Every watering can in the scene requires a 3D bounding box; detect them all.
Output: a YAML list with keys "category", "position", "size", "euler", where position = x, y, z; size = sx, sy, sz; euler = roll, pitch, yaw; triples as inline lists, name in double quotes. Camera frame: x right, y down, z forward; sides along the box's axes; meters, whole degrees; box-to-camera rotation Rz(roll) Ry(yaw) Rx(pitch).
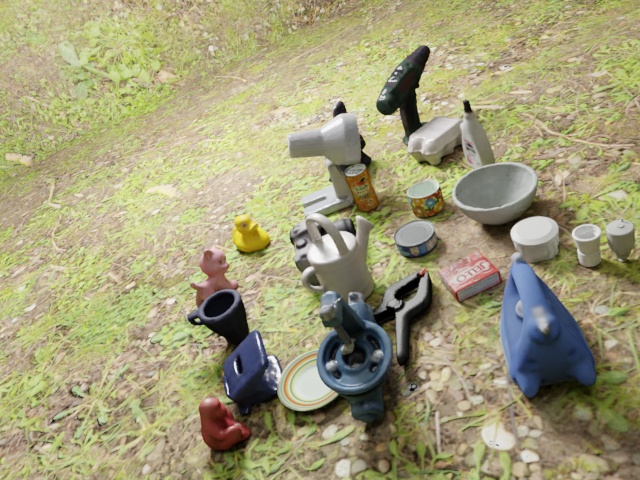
- category: "watering can"
  position: [0.032, 0.022, 1.093]
  size: [0.100, 0.194, 0.173]
  euler: [3, 42, 36]

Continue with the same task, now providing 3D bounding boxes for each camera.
- category: "camera"
  position: [0.011, 0.004, 1.219]
  size: [0.136, 0.101, 0.143]
  euler: [-20, 33, 7]

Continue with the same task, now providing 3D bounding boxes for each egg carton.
- category: "egg carton"
  position: [0.294, -0.252, 1.427]
  size: [0.150, 0.069, 0.107]
  euler: [-39, 35, -21]

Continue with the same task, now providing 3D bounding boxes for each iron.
- category: "iron"
  position: [0.314, 0.098, 0.851]
  size: [0.118, 0.142, 0.258]
  euler: [-16, 34, 13]

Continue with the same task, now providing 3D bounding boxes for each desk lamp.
- category: "desk lamp"
  position: [0.020, -0.181, 1.371]
  size: [0.203, 0.214, 0.117]
  euler: [-21, 33, 5]

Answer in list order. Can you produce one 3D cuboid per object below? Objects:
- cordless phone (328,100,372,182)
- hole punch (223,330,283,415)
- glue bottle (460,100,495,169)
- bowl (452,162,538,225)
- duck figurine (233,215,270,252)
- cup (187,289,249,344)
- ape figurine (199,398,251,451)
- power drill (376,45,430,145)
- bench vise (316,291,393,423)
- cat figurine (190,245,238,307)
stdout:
- category: "cordless phone"
  position: [0.053, -0.251, 1.475]
  size: [0.094, 0.185, 0.148]
  euler: [-6, 37, 27]
- category: "hole punch"
  position: [-0.124, 0.228, 0.998]
  size: [0.101, 0.091, 0.108]
  euler: [-26, 33, -3]
- category: "glue bottle"
  position: [0.342, -0.235, 1.276]
  size: [0.037, 0.173, 0.078]
  euler: [-32, 34, -11]
- category: "bowl"
  position: [0.353, -0.081, 1.142]
  size: [0.167, 0.075, 0.167]
  euler: [-17, 34, 12]
- category: "duck figurine"
  position: [-0.179, -0.024, 1.396]
  size: [0.104, 0.086, 0.078]
  euler: [8, 45, 40]
- category: "cup"
  position: [-0.192, 0.164, 1.130]
  size: [0.117, 0.095, 0.091]
  euler: [-19, 33, 8]
- category: "ape figurine"
  position: [-0.165, 0.293, 0.932]
  size: [0.076, 0.092, 0.077]
  euler: [-24, 33, 1]
- category: "power drill"
  position: [0.240, -0.366, 1.495]
  size: [0.075, 0.209, 0.230]
  euler: [12, 47, 43]
- category: "bench vise"
  position: [0.037, 0.146, 0.891]
  size: [0.121, 0.220, 0.207]
  euler: [-25, 33, 0]
- category: "cat figurine"
  position: [-0.242, 0.075, 1.268]
  size: [0.067, 0.118, 0.128]
  euler: [2, 41, 35]
